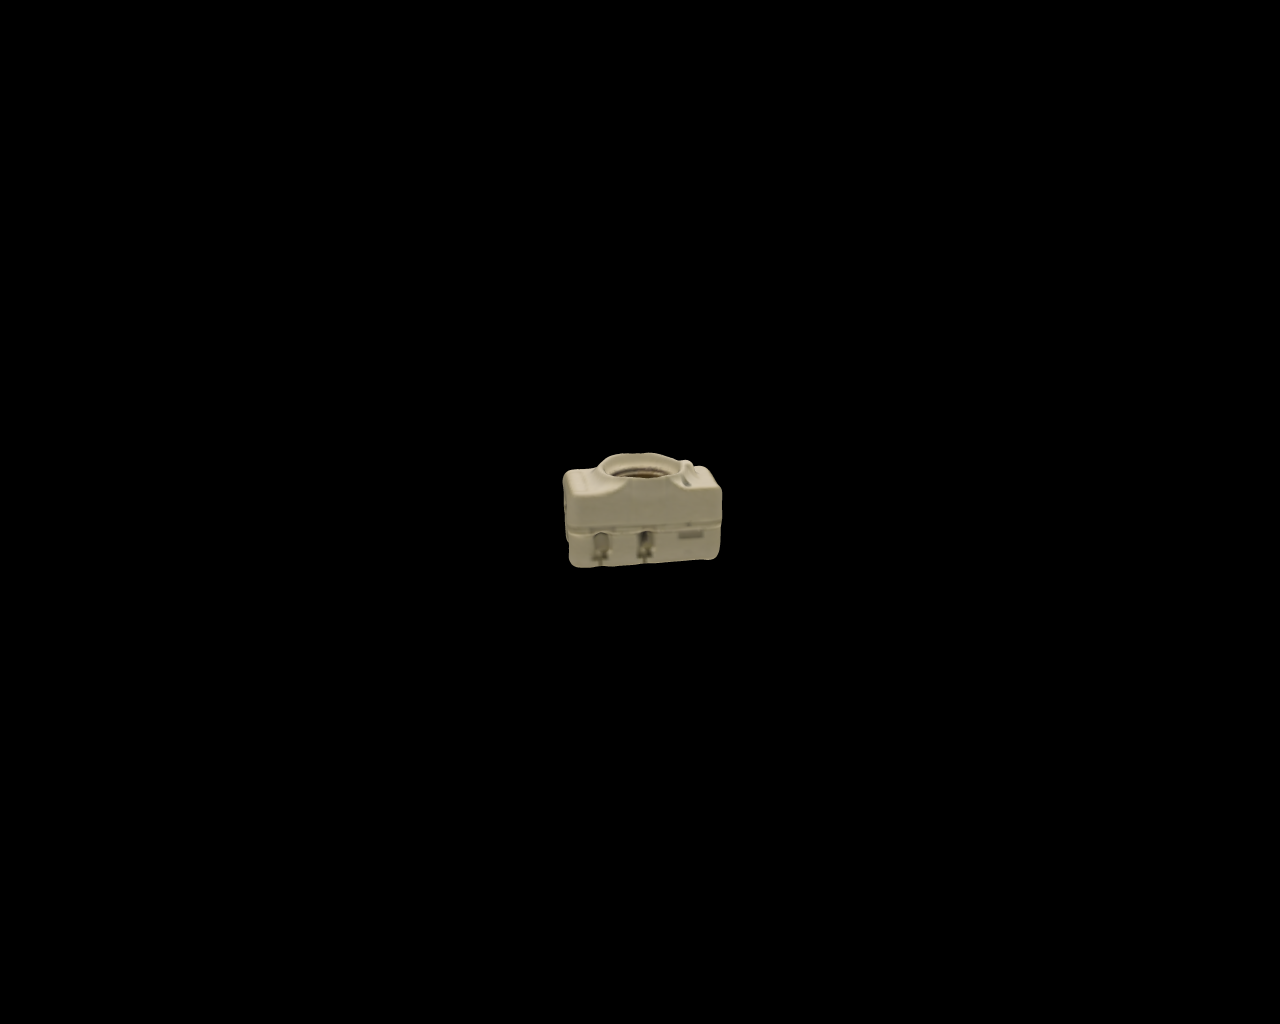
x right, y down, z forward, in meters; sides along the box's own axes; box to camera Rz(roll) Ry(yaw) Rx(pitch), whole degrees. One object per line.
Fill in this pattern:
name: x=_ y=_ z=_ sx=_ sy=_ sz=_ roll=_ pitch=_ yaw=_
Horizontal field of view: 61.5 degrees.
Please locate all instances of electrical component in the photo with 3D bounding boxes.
electrical component: x=0.001 y=-0.003 z=0.650 sx=0.089 sy=0.055 sz=0.050 roll=-3 pitch=20 yaw=-7
